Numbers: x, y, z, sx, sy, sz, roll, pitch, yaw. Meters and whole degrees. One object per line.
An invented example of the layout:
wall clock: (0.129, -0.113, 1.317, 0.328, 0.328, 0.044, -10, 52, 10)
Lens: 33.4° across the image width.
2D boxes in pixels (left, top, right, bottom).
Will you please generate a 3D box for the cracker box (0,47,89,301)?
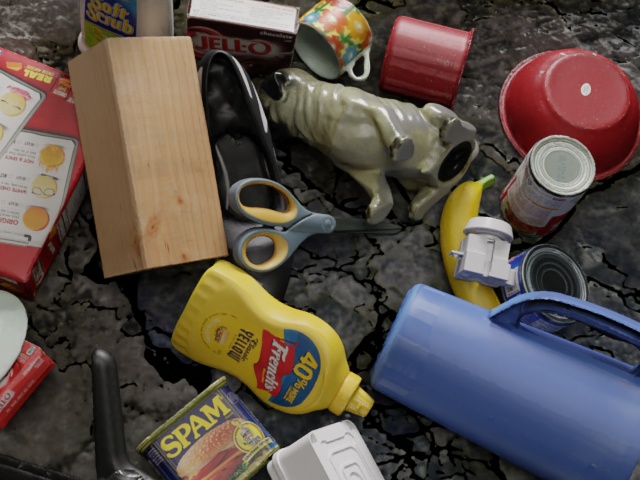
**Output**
cracker box: (-0.306, -0.069, 1.023, 0.164, 0.072, 0.213, 21, 68, 2)

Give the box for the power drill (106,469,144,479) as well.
power drill: (-0.242, 0.260, 0.876, 0.187, 0.057, 0.184, 14, 93, 3)

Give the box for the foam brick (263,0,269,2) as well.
foam brick: (-0.046, -0.309, 1.162, 0.078, 0.051, 0.053, -38, 76, -19)

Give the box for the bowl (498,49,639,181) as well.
bowl: (0.275, -0.145, 1.134, 0.162, 0.055, 0.162, 2, 68, -6)

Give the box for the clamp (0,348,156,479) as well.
clamp: (-0.197, 0.220, 0.923, 0.165, 0.036, 0.210, -32, 86, 14)

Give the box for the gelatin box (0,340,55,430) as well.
gelatin box: (-0.289, 0.118, 0.949, 0.089, 0.030, 0.073, 19, 62, 40)

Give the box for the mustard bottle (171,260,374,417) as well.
mustard bottle: (-0.036, 0.105, 0.978, 0.191, 0.058, 0.096, 31, 113, 4)

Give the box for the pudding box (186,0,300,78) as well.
pudding box: (-0.081, -0.208, 1.096, 0.113, 0.090, 0.039, 6, 67, -5)

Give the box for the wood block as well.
wood block: (-0.159, -0.076, 0.986, 0.090, 0.091, 0.206, -9, 89, -37)

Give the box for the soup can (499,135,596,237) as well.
soup can: (0.226, -0.053, 1.065, 0.068, 0.102, 0.068, 3, 67, -6)

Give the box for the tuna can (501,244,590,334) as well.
tuna can: (0.221, 0.048, 1.046, 0.086, 0.034, 0.086, 12, 63, -25)

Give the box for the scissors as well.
scissors: (-0.007, 0.001, 1.021, 0.201, 0.016, 0.096, 22, 79, -34)

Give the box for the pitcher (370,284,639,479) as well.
pitcher: (0.178, 0.126, 0.970, 0.243, 0.145, 0.149, 25, 68, 6)

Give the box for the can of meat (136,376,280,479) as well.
can of meat: (-0.098, 0.188, 0.954, 0.102, 0.057, 0.084, -38, 80, -18)

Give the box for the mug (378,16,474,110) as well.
mug: (0.112, -0.191, 1.121, 0.081, 0.093, 0.117, 15, 36, 4)

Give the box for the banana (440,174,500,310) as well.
banana: (0.155, 0.020, 1.062, 0.069, 0.037, 0.198, 0, 68, -7)

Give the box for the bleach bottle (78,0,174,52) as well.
bleach bottle: (-0.187, -0.242, 1.008, 0.102, 0.251, 0.068, 36, 68, 8)
